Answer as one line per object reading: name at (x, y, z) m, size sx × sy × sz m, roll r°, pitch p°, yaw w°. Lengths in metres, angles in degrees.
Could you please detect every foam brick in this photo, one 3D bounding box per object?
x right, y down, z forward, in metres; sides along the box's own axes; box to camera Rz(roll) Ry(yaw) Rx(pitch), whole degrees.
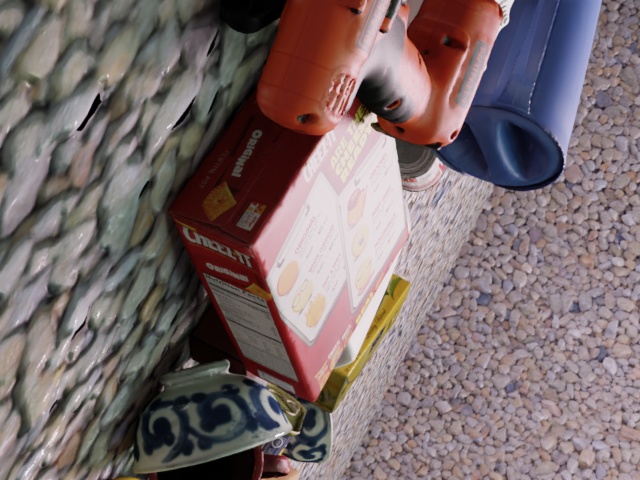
foam brick at (-0.061, 0.066, 0.845) m, size 0.078 × 0.051 × 0.053 m, roll -57°, pitch 167°, yaw -26°

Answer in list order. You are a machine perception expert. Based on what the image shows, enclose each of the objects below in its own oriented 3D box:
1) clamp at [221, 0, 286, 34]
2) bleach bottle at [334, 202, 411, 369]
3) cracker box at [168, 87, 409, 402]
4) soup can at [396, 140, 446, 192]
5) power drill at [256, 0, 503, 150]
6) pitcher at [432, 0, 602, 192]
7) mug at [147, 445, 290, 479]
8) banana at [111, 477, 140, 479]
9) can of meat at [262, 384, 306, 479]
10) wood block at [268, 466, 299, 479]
clamp at (0.004, -0.172, 0.606) m, size 0.120 × 0.039 × 0.171 m, roll -62°, pitch 169°, yaw 17°
bleach bottle at (0.027, 0.026, 1.078) m, size 0.068 × 0.103 × 0.250 m, roll 61°, pitch 36°, yaw -26°
cracker box at (-0.011, -0.011, 0.735) m, size 0.164 × 0.072 × 0.213 m, roll -58°, pitch 154°, yaw -25°
soup can at (0.099, -0.092, 1.152) m, size 0.068 × 0.068 × 0.102 m, roll -62°, pitch 169°, yaw 0°
power drill at (0.045, -0.135, 0.600) m, size 0.187 × 0.057 × 0.184 m, roll 16°, pitch 98°, yaw -63°
pitcher at (0.203, -0.183, 1.041) m, size 0.144 × 0.149 × 0.242 m, roll 40°, pitch 59°, yaw -33°
mug at (-0.083, 0.189, 0.887) m, size 0.081 × 0.117 × 0.093 m, roll 104°, pitch -17°, yaw -69°
banana at (-0.145, 0.208, 0.770) m, size 0.037 × 0.069 × 0.197 m, roll -25°, pitch 172°, yaw 2°
can of meat at (-0.062, 0.188, 1.007) m, size 0.084 × 0.057 × 0.102 m, roll -56°, pitch 180°, yaw 8°
wood block at (-0.101, 0.266, 1.034) m, size 0.090 × 0.091 × 0.206 m, roll -63°, pitch 169°, yaw 9°
